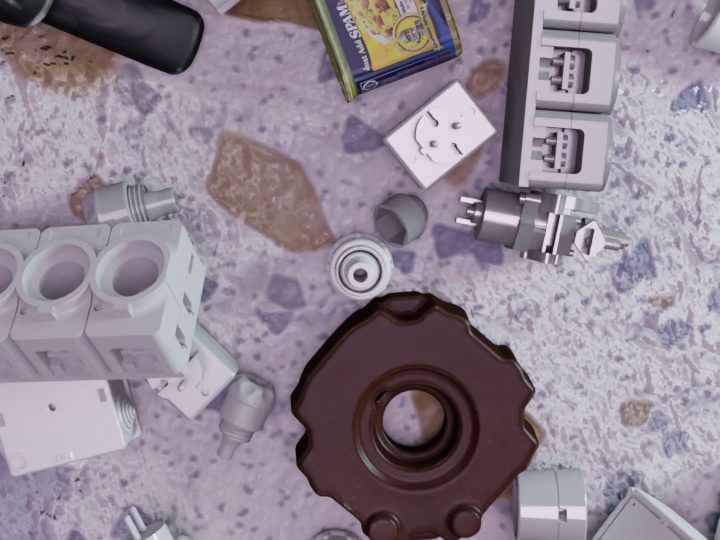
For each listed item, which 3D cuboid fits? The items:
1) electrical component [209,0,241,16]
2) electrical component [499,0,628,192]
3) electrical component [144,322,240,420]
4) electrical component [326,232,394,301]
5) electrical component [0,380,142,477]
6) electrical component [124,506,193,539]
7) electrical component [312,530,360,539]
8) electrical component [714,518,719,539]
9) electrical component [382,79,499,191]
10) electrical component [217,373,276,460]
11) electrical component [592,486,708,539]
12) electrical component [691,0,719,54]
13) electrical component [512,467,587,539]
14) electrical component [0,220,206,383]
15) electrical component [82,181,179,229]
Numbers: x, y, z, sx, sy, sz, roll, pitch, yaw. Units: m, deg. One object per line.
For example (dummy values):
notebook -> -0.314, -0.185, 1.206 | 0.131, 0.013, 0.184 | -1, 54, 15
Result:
electrical component -> -0.068, -0.237, 0.712 | 0.121, 0.079, 0.063 | -37, 74, 3
electrical component -> 0.136, -0.129, 0.716 | 0.062, 0.089, 0.150 | 4, 97, -1
electrical component -> -0.125, 0.067, 0.741 | 0.066, 0.076, 0.047 | 44, 94, -5
electrical component -> 0.000, 0.000, 0.743 | 0.048, 0.062, 0.048 | 0, 97, -1
electrical component -> -0.211, 0.091, 0.757 | 0.100, 0.048, 0.099 | -14, 97, 1
electrical component -> -0.145, 0.204, 0.757 | 0.044, 0.077, 0.079 | -26, 96, 2
electrical component -> -0.017, 0.217, 0.768 | 0.048, 0.062, 0.048 | 0, 97, -1
electrical component -> 0.301, 0.184, 0.779 | 0.079, 0.043, 0.077 | 13, 96, -2
electrical component -> 0.055, -0.091, 0.725 | 0.066, 0.076, 0.047 | -39, 96, 3
electrical component -> -0.085, 0.107, 0.768 | 0.035, 0.035, 0.061 | 24, 98, -4
electrical component -> 0.212, 0.204, 0.762 | 0.061, 0.096, 0.061 | 32, 96, -32
electrical component -> 0.263, -0.162, 0.736 | 0.055, 0.045, 0.045 | 25, 96, -4
electrical component -> 0.135, 0.169, 0.770 | 0.047, 0.055, 0.055 | 0, 97, 3
electrical component -> -0.188, 0.019, 0.707 | 0.150, 0.061, 0.089 | -3, 53, 11
electrical component -> -0.157, -0.041, 0.745 | 0.062, 0.043, 0.043 | -15, 97, 0
